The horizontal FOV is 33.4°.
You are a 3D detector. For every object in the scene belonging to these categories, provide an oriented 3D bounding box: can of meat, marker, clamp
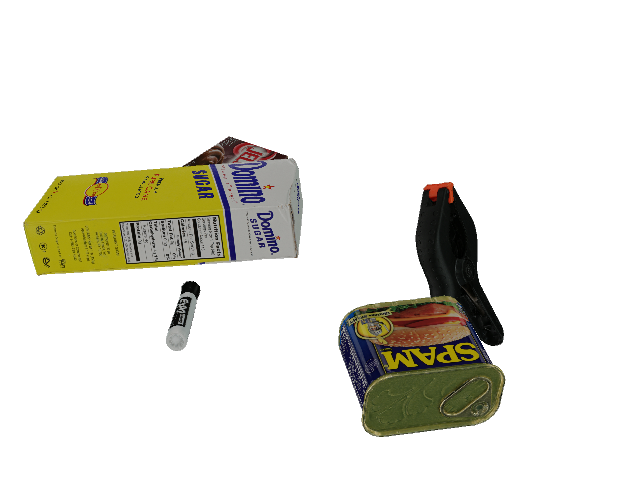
[{"bbox_3d":[0.069,0.088,0.768,0.102,0.057,0.084,-5,36,-13],"label":"can of meat"},{"bbox_3d":[-0.127,0.068,1.000,0.020,0.020,0.121,0,21,0],"label":"marker"},{"bbox_3d":[0.115,0.037,0.960,0.039,0.171,0.120,-11,13,33],"label":"clamp"}]

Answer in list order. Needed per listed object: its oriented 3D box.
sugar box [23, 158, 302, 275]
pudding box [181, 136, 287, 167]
[{"bbox_3d":[-0.102,-0.018,0.727,0.176,0.048,0.093,-7,24,4],"label":"sugar box"},{"bbox_3d":[-0.106,-0.079,1.293,0.090,0.039,0.113,20,39,26],"label":"pudding box"}]
